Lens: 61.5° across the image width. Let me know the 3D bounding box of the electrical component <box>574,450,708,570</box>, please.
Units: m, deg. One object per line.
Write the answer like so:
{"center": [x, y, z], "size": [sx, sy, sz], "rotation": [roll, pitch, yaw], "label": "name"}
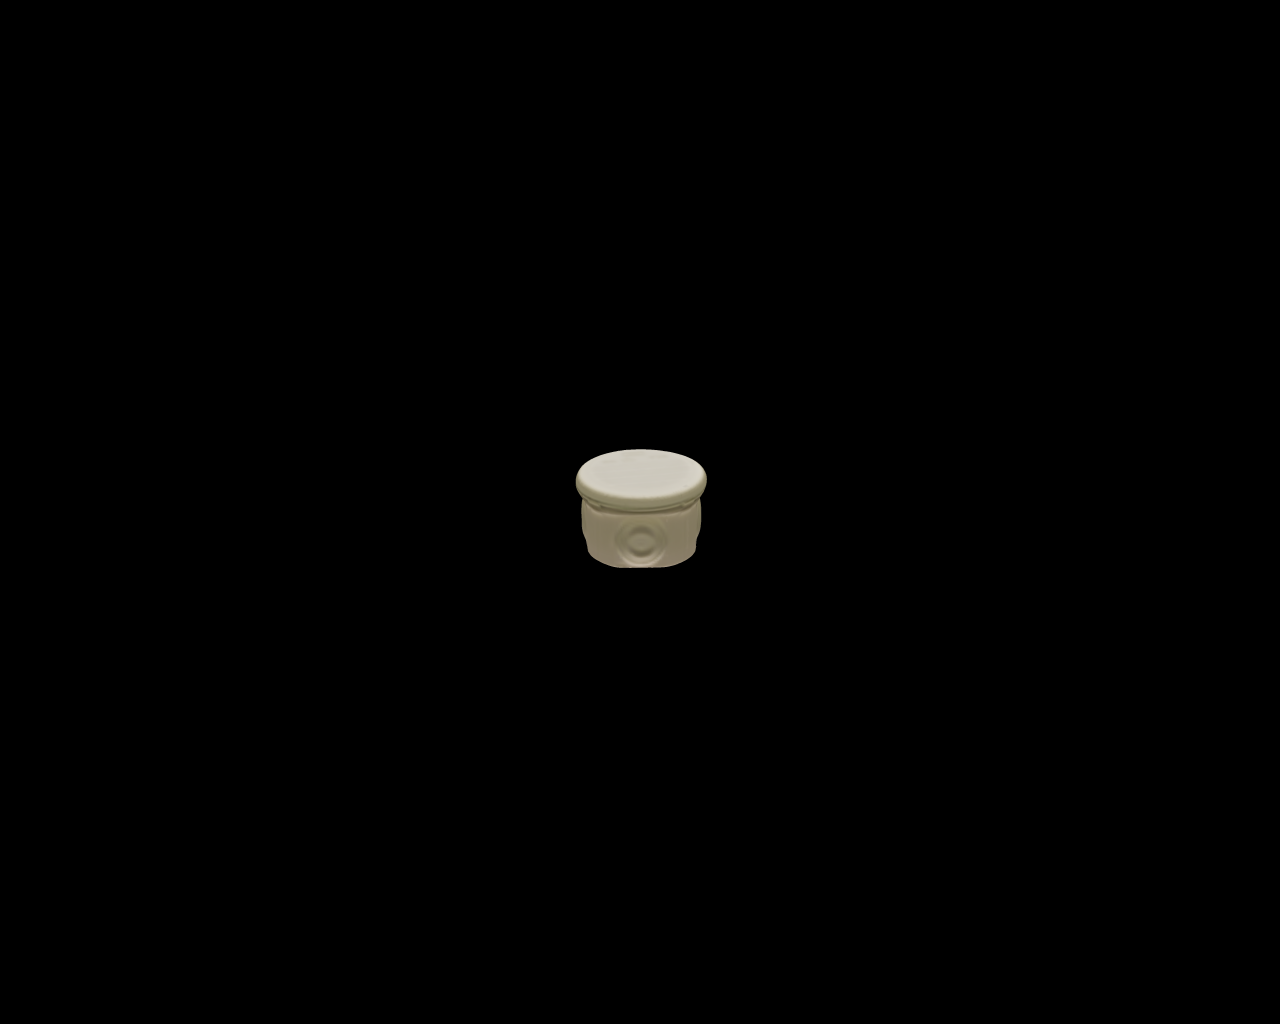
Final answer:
{"center": [0.001, -0.003, 0.650], "size": [0.080, 0.050, 0.080], "rotation": [0, 25, 0], "label": "electrical component"}
